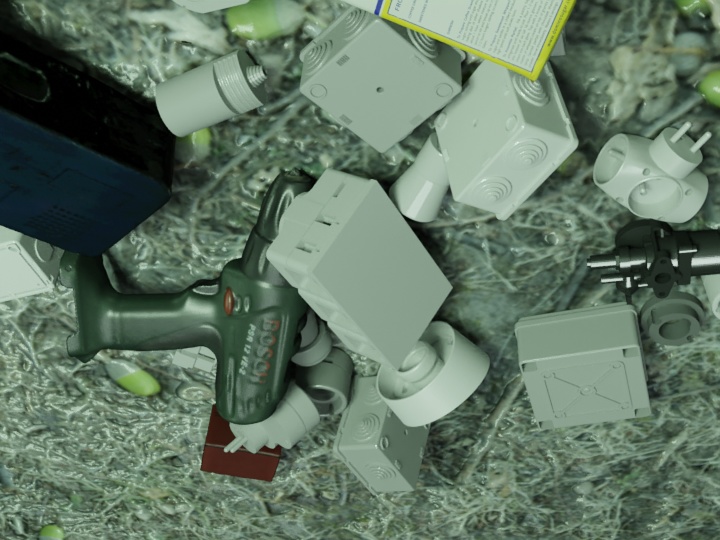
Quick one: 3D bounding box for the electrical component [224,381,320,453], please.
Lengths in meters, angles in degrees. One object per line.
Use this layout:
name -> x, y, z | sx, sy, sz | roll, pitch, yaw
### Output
electrical component -> -0.097, 0.147, 1.016 | 0.052, 0.074, 0.138 | 54, 155, -9

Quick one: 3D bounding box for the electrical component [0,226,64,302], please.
electrical component -> -0.308, -0.014, 0.913 | 0.096, 0.061, 0.061 | -12, 134, 16

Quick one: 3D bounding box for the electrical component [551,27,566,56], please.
electrical component -> 0.113, -0.170, 0.727 | 0.047, 0.055, 0.055 | -5, 135, 14

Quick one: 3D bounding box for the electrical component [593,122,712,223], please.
electrical component -> 0.232, -0.081, 0.817 | 0.077, 0.044, 0.079 | 22, 133, -18

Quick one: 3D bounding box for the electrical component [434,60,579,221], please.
electrical component -> 0.101, -0.099, 0.771 | 0.048, 0.099, 0.099 | 14, 137, -29

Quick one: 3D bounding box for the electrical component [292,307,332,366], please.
electrical component -> -0.054, 0.055, 0.979 | 0.045, 0.045, 0.055 | -13, 134, 17

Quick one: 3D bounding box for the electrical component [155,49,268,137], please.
electrical component -> -0.104, -0.131, 0.790 | 0.081, 0.043, 0.043 | -18, 132, 21

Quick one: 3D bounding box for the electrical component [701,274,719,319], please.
electrical component -> 0.318, 0.012, 0.905 | 0.055, 0.047, 0.055 | 2, 136, 2

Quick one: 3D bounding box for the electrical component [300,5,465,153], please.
electrical component -> 0.015, -0.141, 0.768 | 0.100, 0.048, 0.100 | 34, 128, -27

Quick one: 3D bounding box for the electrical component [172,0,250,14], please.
electrical component -> -0.097, -0.212, 0.701 | 0.080, 0.051, 0.080 | 2, 136, 2

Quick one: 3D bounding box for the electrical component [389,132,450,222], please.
electrical component -> 0.056, -0.075, 0.840 | 0.044, 0.044, 0.065 | 20, 129, -16

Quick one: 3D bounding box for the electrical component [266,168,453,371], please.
electrical component -> 0.000, 0.000, 0.869 | 0.062, 0.089, 0.150 | 21, 159, 41

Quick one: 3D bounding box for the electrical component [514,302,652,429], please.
electrical component -> 0.206, 0.090, 0.987 | 0.109, 0.056, 0.108 | -10, 134, 14

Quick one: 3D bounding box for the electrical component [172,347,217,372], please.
electrical component -> -0.139, 0.070, 1.001 | 0.055, 0.048, 0.066 | 21, 134, -6

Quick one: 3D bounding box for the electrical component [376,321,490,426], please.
electrical component -> 0.066, 0.096, 0.979 | 0.099, 0.099, 0.064 | -29, 121, 30

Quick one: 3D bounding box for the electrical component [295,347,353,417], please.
electrical component -> -0.036, 0.108, 1.030 | 0.055, 0.047, 0.055 | 2, 136, 2

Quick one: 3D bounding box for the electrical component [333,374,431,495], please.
electrical component -> 0.025, 0.159, 1.043 | 0.048, 0.099, 0.099 | -8, 136, 31
